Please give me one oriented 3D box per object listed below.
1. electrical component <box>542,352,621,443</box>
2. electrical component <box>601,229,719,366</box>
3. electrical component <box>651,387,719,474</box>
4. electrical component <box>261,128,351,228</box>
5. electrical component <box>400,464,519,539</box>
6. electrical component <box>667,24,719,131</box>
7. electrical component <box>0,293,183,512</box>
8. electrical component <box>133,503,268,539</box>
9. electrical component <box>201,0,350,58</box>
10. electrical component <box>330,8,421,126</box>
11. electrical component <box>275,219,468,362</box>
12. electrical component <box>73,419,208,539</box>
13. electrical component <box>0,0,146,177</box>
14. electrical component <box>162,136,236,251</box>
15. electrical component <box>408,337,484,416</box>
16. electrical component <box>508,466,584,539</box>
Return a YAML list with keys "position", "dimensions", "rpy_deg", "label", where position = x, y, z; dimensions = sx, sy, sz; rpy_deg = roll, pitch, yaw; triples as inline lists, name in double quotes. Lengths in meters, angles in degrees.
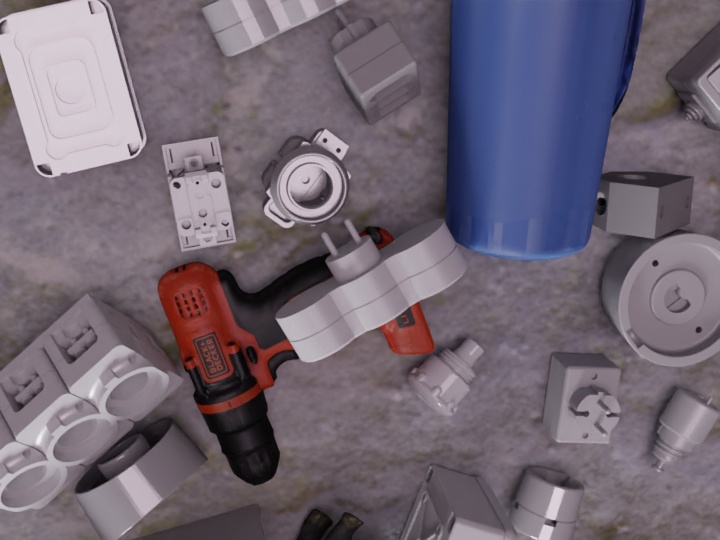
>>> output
- position: [0.186, 0.110, 0.870]
  dimensions: [0.047, 0.076, 0.065]
  rpy_deg: [3, 103, -10]
  label: "electrical component"
- position: [0.248, 0.017, 0.866]
  dimensions: [0.108, 0.060, 0.108]
  rpy_deg: [-2, 104, -9]
  label: "electrical component"
- position: [0.272, 0.136, 0.911]
  dimensions: [0.040, 0.040, 0.078]
  rpy_deg: [27, 98, -15]
  label: "electrical component"
- position: [-0.039, -0.065, 0.797]
  dimensions: [0.058, 0.057, 0.078]
  rpy_deg: [35, 96, -16]
  label: "electrical component"
- position: [0.071, 0.229, 0.863]
  dimensions: [0.056, 0.108, 0.108]
  rpy_deg: [19, 100, -11]
  label: "electrical component"
- position: [0.291, -0.149, 0.832]
  dimensions: [0.096, 0.061, 0.062]
  rpy_deg: [-45, 107, 3]
  label: "electrical component"
- position: [-0.215, 0.101, 0.783]
  dimensions: [0.150, 0.061, 0.089]
  rpy_deg: [-42, 149, 2]
  label: "electrical component"
- position: [-0.158, 0.256, 0.831]
  dimensions: [0.186, 0.105, 0.060]
  rpy_deg: [-15, 106, -6]
  label: "electrical component"
- position: [-0.050, -0.213, 0.760]
  dimensions: [0.138, 0.052, 0.073]
  rpy_deg: [-26, 107, -3]
  label: "electrical component"
- position: [0.004, -0.156, 0.782]
  dimensions: [0.047, 0.065, 0.076]
  rpy_deg: [-32, 78, -1]
  label: "electrical component"
- position: [0.000, 0.000, 0.764]
  dimensions: [0.138, 0.052, 0.073]
  rpy_deg: [-30, 103, 0]
  label: "electrical component"
- position: [-0.164, 0.160, 0.813]
  dimensions: [0.099, 0.099, 0.064]
  rpy_deg: [-33, 101, -1]
  label: "electrical component"
- position: [-0.201, -0.128, 0.753]
  dimensions: [0.078, 0.057, 0.113]
  rpy_deg: [-14, 106, -6]
  label: "electrical component"
- position: [-0.116, -0.053, 0.783]
  dimensions: [0.042, 0.064, 0.081]
  rpy_deg: [-11, 105, -8]
  label: "electrical component"
- position: [0.073, 0.082, 0.861]
  dimensions: [0.048, 0.048, 0.062]
  rpy_deg: [44, 86, -17]
  label: "electrical component"
- position: [0.157, 0.195, 0.899]
  dimensions: [0.055, 0.055, 0.047]
  rpy_deg: [15, 97, -13]
  label: "electrical component"
